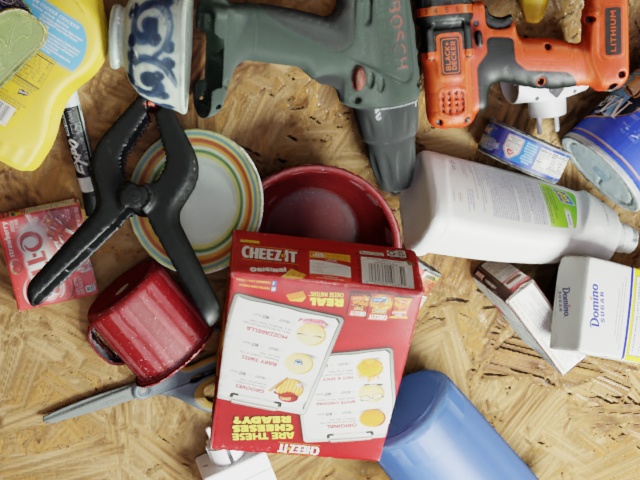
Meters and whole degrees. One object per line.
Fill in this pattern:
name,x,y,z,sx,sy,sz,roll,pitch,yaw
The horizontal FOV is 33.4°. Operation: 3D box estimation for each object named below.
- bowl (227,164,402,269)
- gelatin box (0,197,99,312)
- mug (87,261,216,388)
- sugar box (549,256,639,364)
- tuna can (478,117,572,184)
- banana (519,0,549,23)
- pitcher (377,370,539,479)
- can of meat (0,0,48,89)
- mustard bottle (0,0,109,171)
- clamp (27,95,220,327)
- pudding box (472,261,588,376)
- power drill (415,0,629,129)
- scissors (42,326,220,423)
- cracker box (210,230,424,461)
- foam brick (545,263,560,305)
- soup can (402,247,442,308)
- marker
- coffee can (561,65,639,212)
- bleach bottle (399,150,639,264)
bowl,-0.007,0.001,0.996,0.162,0.055,0.162,0,108,-1
gelatin box,-0.243,0.013,0.952,0.073,0.030,0.089,-12,109,-13
mug,-0.164,0.077,0.972,0.117,0.093,0.081,-26,111,31
sugar box,0.305,0.075,1.057,0.175,0.048,0.093,13,82,-32
tuna can,0.196,-0.086,1.026,0.086,0.086,0.034,20,101,-21
banana,0.173,-0.297,0.984,0.070,0.037,0.197,-34,112,10
pitcher,0.143,0.258,1.091,0.145,0.149,0.242,-25,114,33
can of meat,-0.278,-0.165,0.838,0.102,0.084,0.057,-43,155,8
mustard bottle,-0.231,-0.160,0.886,0.096,0.058,0.191,33,94,2
clamp,-0.147,-0.027,0.920,0.164,0.036,0.210,13,78,3
pudding box,0.211,0.074,1.076,0.039,0.090,0.113,-42,113,-1
power drill,0.181,-0.199,0.969,0.187,0.057,0.184,-4,100,2
scissors,-0.155,0.154,1.029,0.201,0.016,0.096,-31,112,-6
cracker box,-0.009,0.099,0.960,0.164,0.072,0.214,6,127,-6
foam brick,0.284,0.063,1.116,0.078,0.051,0.053,22,98,-22
soup can,0.063,0.058,1.038,0.068,0.068,0.102,30,96,-23
marker,-0.210,-0.075,0.942,0.020,0.020,0.121,-15,110,-12
coffee can,0.324,-0.112,1.047,0.140,0.103,0.102,-44,113,-1
bleach bottle,0.203,-0.016,1.044,0.250,0.102,0.068,11,142,-20
